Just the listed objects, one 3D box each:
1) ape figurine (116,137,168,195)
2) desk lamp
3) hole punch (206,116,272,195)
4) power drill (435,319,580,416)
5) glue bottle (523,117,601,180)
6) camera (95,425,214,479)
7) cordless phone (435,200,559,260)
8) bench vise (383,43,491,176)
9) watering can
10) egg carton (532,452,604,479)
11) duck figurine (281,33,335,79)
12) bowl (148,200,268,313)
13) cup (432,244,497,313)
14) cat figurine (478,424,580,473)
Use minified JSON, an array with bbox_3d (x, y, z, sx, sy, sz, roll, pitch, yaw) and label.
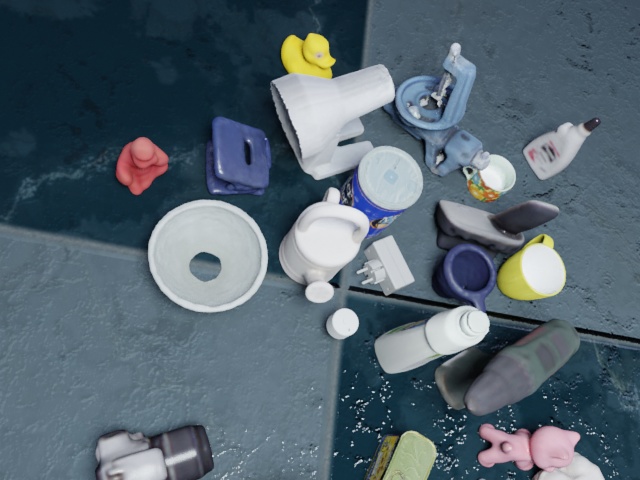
[{"bbox_3d":[-0.263,-0.119,0.846,0.078,0.092,0.076,-8,74,-19],"label":"ape figurine"},{"bbox_3d":[0.016,-0.185,0.885,0.204,0.213,0.118,-20,78,-22],"label":"desk lamp"},{"bbox_3d":[-0.124,-0.131,0.892,0.101,0.091,0.108,-1,72,-17],"label":"hole punch"},{"bbox_3d":[0.256,0.193,0.831,0.230,0.208,0.075,-26,80,-23],"label":"power drill"},{"bbox_3d":[0.440,-0.175,1.032,0.037,0.173,0.078,-29,81,-23],"label":"glue bottle"},{"bbox_3d":[-0.201,0.298,0.716,0.137,0.100,0.143,-13,76,-20],"label":"camera"},{"bbox_3d":[0.283,-0.040,0.931,0.148,0.185,0.094,12,69,-12],"label":"cordless phone"},{"bbox_3d":[0.222,-0.220,0.956,0.207,0.219,0.121,32,66,-4],"label":"bench vise"},{"bbox_3d":[0.010,0.003,0.829,0.101,0.194,0.173,-8,74,-19],"label":"watering can"},{"bbox_3d":[0.395,0.411,0.874,0.107,0.069,0.150,-20,78,-22],"label":"egg carton"},{"bbox_3d":[-0.016,-0.324,0.993,0.104,0.086,0.078,43,66,1],"label":"duck figurine"},{"bbox_3d":[-0.163,0.030,0.834,0.168,0.074,0.167,5,70,-15],"label":"bowl"},{"bbox_3d":[0.227,0.074,0.925,0.092,0.095,0.118,-8,74,-19],"label":"cup"},{"bbox_3d":[0.319,0.312,0.859,0.128,0.117,0.067,8,70,-14],"label":"cat figurine"}]
